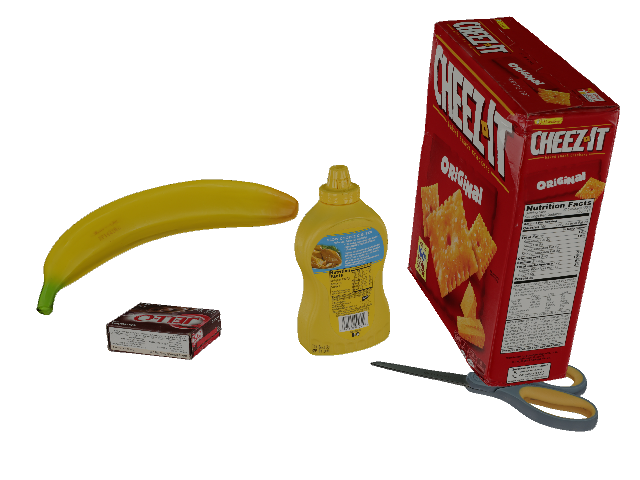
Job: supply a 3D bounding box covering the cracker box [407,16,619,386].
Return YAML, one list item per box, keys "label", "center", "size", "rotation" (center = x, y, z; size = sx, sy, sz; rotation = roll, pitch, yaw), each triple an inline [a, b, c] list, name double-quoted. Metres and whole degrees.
- label: "cracker box"
  center: [0.125, -0.029, 0.759]
  size: [0.072, 0.214, 0.164]
  rotation: [-7, 33, -14]

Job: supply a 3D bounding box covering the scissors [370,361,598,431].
- label: "scissors"
  center: [0.155, 0.122, 0.969]
  size: [0.202, 0.016, 0.096]
  rotation: [18, 30, 19]

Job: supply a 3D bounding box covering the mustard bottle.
- label: "mustard bottle"
  center: [0.022, 0.018, 1.082]
  size: [0.096, 0.192, 0.058]
  rotation: [-10, 22, -19]

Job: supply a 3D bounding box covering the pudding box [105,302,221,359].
- label: "pudding box"
  center: [-0.188, 0.109, 1.290]
  size: [0.114, 0.039, 0.090]
  rotation: [2, 14, 18]

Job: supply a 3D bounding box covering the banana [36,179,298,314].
- label: "banana"
  center: [-0.116, -0.008, 0.766]
  size: [0.197, 0.070, 0.037]
  rotation: [-23, -25, -12]
